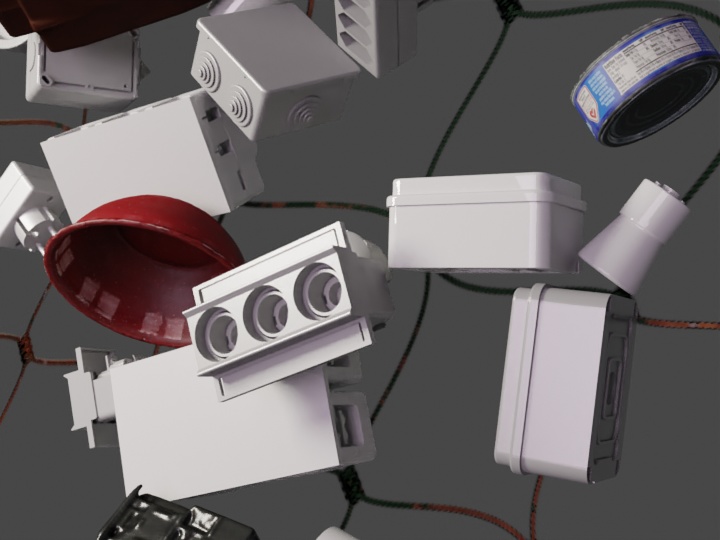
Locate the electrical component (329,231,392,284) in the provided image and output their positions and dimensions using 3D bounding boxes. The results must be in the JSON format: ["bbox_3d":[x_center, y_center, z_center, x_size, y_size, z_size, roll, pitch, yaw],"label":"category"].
[{"bbox_3d":[0.000,0.000,0.742,0.048,0.062,0.048,-4,82,31],"label":"electrical component"}]

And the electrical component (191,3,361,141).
[{"bbox_3d":[-0.063,-0.143,0.776,0.099,0.100,0.048,48,138,26],"label":"electrical component"}]

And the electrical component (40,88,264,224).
[{"bbox_3d":[-0.159,-0.081,0.835,0.150,0.062,0.089,-11,106,29],"label":"electrical component"}]

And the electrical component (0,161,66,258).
[{"bbox_3d":[-0.280,-0.042,0.922,0.065,0.047,0.076,-50,63,16],"label":"electrical component"}]

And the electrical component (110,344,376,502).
[{"bbox_3d":[-0.086,0.104,0.782,0.186,0.060,0.105,-17,76,28],"label":"electrical component"}]

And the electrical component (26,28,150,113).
[{"bbox_3d":[-0.222,-0.167,0.884,0.061,0.096,0.061,-13,76,61],"label":"electrical component"}]

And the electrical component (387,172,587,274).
[{"bbox_3d":[0.081,-0.028,0.688,0.113,0.078,0.057,0,87,31],"label":"electrical component"}]

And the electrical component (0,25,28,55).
[{"bbox_3d":[-0.279,-0.237,0.935,0.108,0.060,0.108,-4,83,30],"label":"electrical component"}]

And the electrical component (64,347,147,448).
[{"bbox_3d":[-0.196,0.099,0.860,0.064,0.042,0.081,-19,76,24],"label":"electrical component"}]

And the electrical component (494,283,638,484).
[{"bbox_3d":[0.125,0.068,0.650,0.057,0.078,0.113,6,88,29],"label":"electrical component"}]

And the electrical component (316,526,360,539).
[{"bbox_3d":[0.006,0.211,0.725,0.081,0.043,0.043,22,96,30],"label":"electrical component"}]

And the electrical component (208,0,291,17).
[{"bbox_3d":[-0.074,-0.216,0.821,0.081,0.043,0.043,-42,65,20],"label":"electrical component"}]

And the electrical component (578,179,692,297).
[{"bbox_3d":[0.170,-0.022,0.656,0.044,0.044,0.065,41,100,28],"label":"electrical component"}]

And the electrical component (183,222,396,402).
[{"bbox_3d":[-0.044,0.029,0.690,0.121,0.063,0.078,-23,73,28],"label":"electrical component"}]

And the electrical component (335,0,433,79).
[{"bbox_3d":[0.025,-0.191,0.748,0.076,0.083,0.047,-35,62,-19],"label":"electrical component"}]
